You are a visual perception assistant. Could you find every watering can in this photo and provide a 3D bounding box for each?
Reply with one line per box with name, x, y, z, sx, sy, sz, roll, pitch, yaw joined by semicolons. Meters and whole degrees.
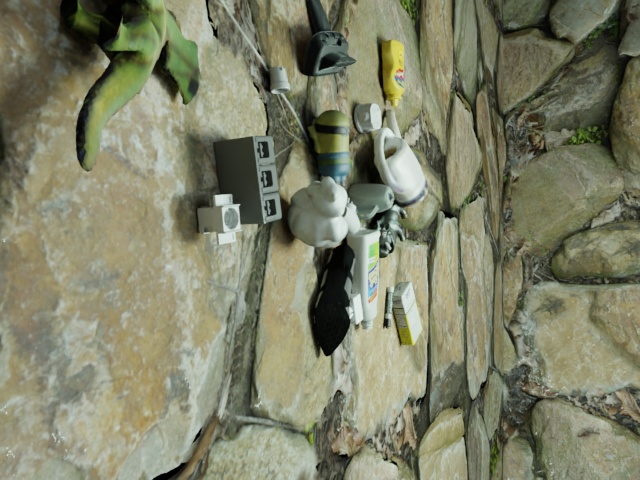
watering can;0.224;-0.229;1.456;0.103;0.221;0.356;-21;27;27

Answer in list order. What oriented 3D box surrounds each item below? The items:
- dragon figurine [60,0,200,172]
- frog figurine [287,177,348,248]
dragon figurine;-0.239;-0.274;0.738;0.122;0.413;0.241;0;-8;23
frog figurine;0.003;-0.053;1.052;0.124;0.137;0.157;-38;-1;-19
